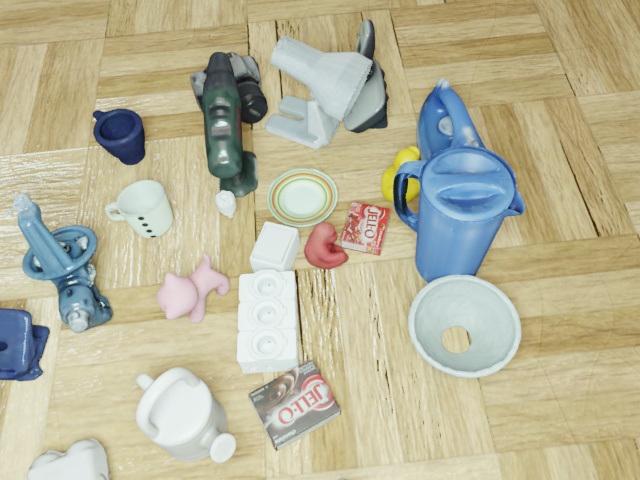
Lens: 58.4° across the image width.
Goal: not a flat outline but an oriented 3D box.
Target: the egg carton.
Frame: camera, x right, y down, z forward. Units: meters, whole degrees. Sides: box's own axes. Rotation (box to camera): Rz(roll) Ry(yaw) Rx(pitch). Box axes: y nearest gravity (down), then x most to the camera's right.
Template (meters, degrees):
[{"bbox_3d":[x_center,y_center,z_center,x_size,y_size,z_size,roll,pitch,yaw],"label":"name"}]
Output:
[{"bbox_3d":[-0.340,0.356,0.787,0.107,0.069,0.150,-19,60,-8],"label":"egg carton"}]

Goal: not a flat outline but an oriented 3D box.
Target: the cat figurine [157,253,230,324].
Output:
[{"bbox_3d":[-0.211,0.077,0.919,0.067,0.118,0.128,27,64,18],"label":"cat figurine"}]

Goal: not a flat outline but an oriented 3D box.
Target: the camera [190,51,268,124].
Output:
[{"bbox_3d":[-0.174,-0.301,1.155,0.143,0.101,0.136,-25,61,-12],"label":"camera"}]

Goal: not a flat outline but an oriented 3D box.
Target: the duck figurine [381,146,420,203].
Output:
[{"bbox_3d":[0.152,-0.124,1.041,0.077,0.086,0.105,24,63,17],"label":"duck figurine"}]

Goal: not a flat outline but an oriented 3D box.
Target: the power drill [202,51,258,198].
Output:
[{"bbox_3d":[-0.163,-0.185,1.022,0.075,0.208,0.229,-7,59,-1],"label":"power drill"}]

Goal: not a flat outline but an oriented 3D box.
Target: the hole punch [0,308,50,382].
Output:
[{"bbox_3d":[-0.495,0.165,0.897,0.108,0.091,0.101,0,59,3],"label":"hole punch"}]

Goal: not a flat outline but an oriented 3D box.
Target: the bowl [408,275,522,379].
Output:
[{"bbox_3d":[0.218,0.142,0.884,0.167,0.075,0.167,-1,59,2],"label":"bowl"}]

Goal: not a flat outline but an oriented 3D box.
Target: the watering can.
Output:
[{"bbox_3d":[-0.186,0.235,0.779,0.172,0.194,0.101,12,60,10],"label":"watering can"}]

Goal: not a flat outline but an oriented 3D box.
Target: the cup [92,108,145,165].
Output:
[{"bbox_3d":[-0.386,-0.196,1.106,0.117,0.095,0.092,33,66,20],"label":"cup"}]

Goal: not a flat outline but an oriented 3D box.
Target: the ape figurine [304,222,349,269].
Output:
[{"bbox_3d":[0.009,0.003,0.968,0.076,0.092,0.077,-8,59,-2],"label":"ape figurine"}]

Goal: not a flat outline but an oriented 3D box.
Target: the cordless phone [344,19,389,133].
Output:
[{"bbox_3d":[0.085,-0.312,1.099,0.094,0.185,0.147,-8,59,-1],"label":"cordless phone"}]

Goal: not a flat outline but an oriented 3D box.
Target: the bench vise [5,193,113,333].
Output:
[{"bbox_3d":[-0.396,0.033,0.896,0.122,0.220,0.207,-39,64,-18],"label":"bench vise"}]

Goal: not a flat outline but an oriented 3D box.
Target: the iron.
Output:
[{"bbox_3d":[0.241,-0.214,1.058,0.118,0.141,0.258,-11,59,-4],"label":"iron"}]

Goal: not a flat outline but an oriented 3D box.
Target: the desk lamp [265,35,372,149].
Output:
[{"bbox_3d":[-0.008,-0.271,1.063,0.203,0.214,0.118,20,62,15],"label":"desk lamp"}]
